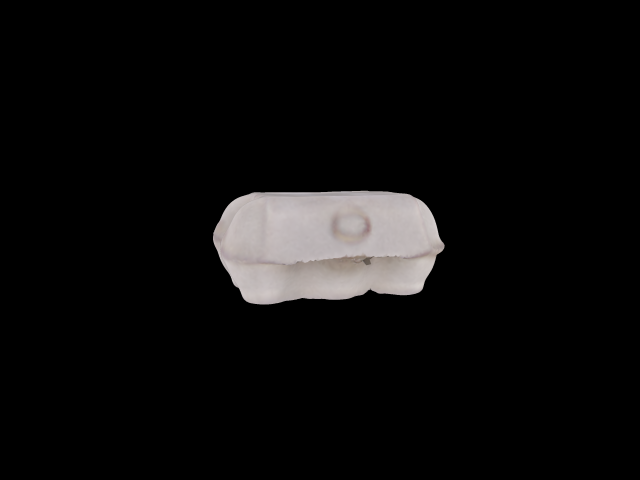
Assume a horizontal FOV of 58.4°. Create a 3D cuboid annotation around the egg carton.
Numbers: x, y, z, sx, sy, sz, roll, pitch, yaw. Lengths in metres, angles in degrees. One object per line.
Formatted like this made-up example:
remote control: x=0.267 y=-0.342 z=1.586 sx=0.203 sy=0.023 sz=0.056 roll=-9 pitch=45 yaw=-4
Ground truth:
egg carton: x=0.004 y=0.001 z=0.400 sx=0.150 sy=0.069 sz=0.107 roll=-2 pitch=7 yaw=-18
